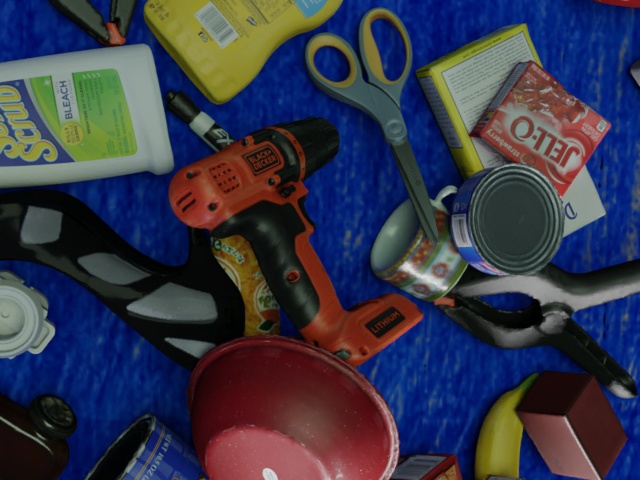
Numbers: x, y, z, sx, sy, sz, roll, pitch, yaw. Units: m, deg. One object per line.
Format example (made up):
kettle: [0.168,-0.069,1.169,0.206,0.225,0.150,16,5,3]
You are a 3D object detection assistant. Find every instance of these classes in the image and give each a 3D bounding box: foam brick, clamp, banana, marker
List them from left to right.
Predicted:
clamp: [-0.189,-0.227,0.795,0.120,0.039,0.171,-10,96,-12]
marker: [-0.075,-0.074,0.842,0.121,0.020,0.020,42,84,-12]
banana: [0.165,0.215,0.908,0.069,0.037,0.198,-4,95,-12]
clamp: [0.199,0.050,0.875,0.210,0.036,0.165,15,127,-8]
foam brick: [0.211,0.154,0.892,0.051,0.053,0.078,-47,118,-31]

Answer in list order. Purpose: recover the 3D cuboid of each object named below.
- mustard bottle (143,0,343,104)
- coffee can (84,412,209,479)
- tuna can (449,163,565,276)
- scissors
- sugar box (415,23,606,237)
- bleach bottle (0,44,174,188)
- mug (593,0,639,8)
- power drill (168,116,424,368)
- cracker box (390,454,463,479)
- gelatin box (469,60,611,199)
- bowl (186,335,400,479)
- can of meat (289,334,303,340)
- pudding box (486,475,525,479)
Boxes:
mustard bottle: [-0.036,-0.198,0.822,0.191,0.058,0.096,-41,96,-7]
coffee can: [-0.107,0.215,0.813,0.140,0.103,0.103,41,85,-12]
tuna can: [0.143,-0.015,0.821,0.086,0.034,0.086,1,88,-23]
scissors: [0.038,-0.090,0.835,0.096,0.016,0.202,-2,72,-1]
sugar box: [0.158,-0.080,0.882,0.093,0.048,0.176,-27,103,-9]
bleach bottle: [-0.240,-0.076,0.784,0.250,0.068,0.102,-12,98,-9]
mug: [0.260,-0.234,0.860,0.093,0.117,0.081,6,97,-20]
power drill: [-0.005,0.001,0.790,0.187,0.057,0.184,55,41,4]
cracker box: [0.067,0.298,0.837,0.163,0.072,0.214,-25,102,-49]
gelatin box: [0.175,-0.087,0.845,0.089,0.030,0.073,36,87,-15]
bowl: [-0.028,0.146,0.745,0.162,0.055,0.162,10,125,14]
can of meat: [-0.008,0.128,0.838,0.057,0.084,0.102,-9,96,-12]
pudding box: [0.132,0.250,0.837,0.113,0.039,0.090,-27,104,-51]
